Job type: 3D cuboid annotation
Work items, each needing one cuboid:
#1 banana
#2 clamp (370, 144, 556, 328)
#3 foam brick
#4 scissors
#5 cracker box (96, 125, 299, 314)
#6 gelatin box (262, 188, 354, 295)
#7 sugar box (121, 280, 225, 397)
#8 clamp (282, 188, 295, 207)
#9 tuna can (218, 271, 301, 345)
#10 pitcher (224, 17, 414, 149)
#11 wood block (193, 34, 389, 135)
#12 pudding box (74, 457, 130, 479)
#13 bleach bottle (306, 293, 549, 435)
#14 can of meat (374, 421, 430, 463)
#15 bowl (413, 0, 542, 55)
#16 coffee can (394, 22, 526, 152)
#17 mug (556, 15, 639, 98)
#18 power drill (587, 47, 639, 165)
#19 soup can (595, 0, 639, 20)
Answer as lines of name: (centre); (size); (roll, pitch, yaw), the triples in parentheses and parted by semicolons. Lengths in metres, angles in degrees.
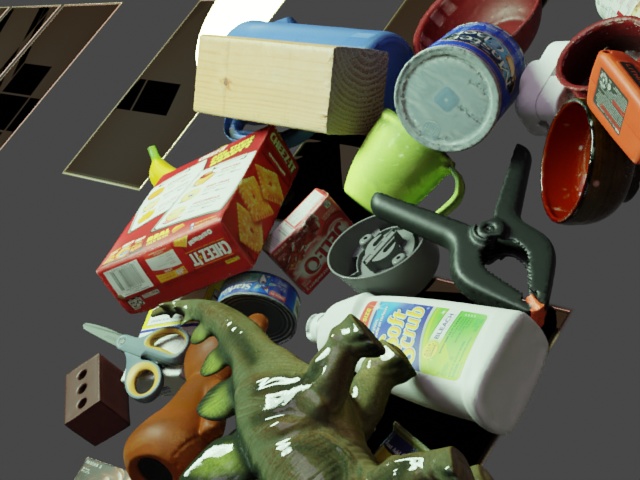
banana: (-0.169, -0.087, 1.373); (0.037, 0.069, 0.198); (-18, 15, -40)
clamp: (0.161, -0.006, 0.975); (0.164, 0.036, 0.210); (-25, 47, -10)
foam brick: (-0.247, 0.177, 1.182); (0.053, 0.051, 0.078); (-33, 37, 13)
scissors: (-0.214, 0.130, 1.158); (0.202, 0.016, 0.096); (-5, 53, 41)
cracker box: (-0.125, -0.024, 1.155); (0.164, 0.072, 0.213); (-22, 24, 25)
gelatin box: (-0.007, 0.001, 1.118); (0.089, 0.073, 0.030); (-45, 37, -5)
sugar box: (-0.148, 0.088, 1.187); (0.094, 0.048, 0.176); (-10, 51, 37)
clamp: (-0.104, -0.034, 1.277); (0.171, 0.039, 0.120); (-45, 31, 1)
tuna can: (-0.063, 0.070, 1.089); (0.086, 0.086, 0.033); (-18, 40, 30)
pitcher: (-0.008, -0.187, 1.275); (0.144, 0.149, 0.243); (-18, 21, -40)
wood block: (-0.035, -0.171, 1.164); (0.206, 0.090, 0.091); (15, 104, 41)
pudding box: (-0.213, 0.274, 1.061); (0.114, 0.039, 0.090); (3, 55, 45)
bleach bottle: (0.075, 0.100, 0.950); (0.251, 0.068, 0.102); (4, 56, 49)
can of meat: (0.070, 0.207, 0.847); (0.084, 0.057, 0.102); (-49, 36, -6)
bowl: (0.186, -0.234, 1.192); (0.162, 0.055, 0.162); (-26, 39, 22)
coffee can: (0.143, -0.155, 1.064); (0.103, 0.103, 0.140); (-21, 11, 27)
mug: (0.288, -0.151, 0.986); (0.117, 0.081, 0.093); (-22, 40, 27)
power drill: (0.328, -0.110, 0.862); (0.187, 0.057, 0.184); (-8, 41, -14)
soup can: (0.320, -0.225, 1.045); (0.068, 0.068, 0.102); (-35, 36, 10)
